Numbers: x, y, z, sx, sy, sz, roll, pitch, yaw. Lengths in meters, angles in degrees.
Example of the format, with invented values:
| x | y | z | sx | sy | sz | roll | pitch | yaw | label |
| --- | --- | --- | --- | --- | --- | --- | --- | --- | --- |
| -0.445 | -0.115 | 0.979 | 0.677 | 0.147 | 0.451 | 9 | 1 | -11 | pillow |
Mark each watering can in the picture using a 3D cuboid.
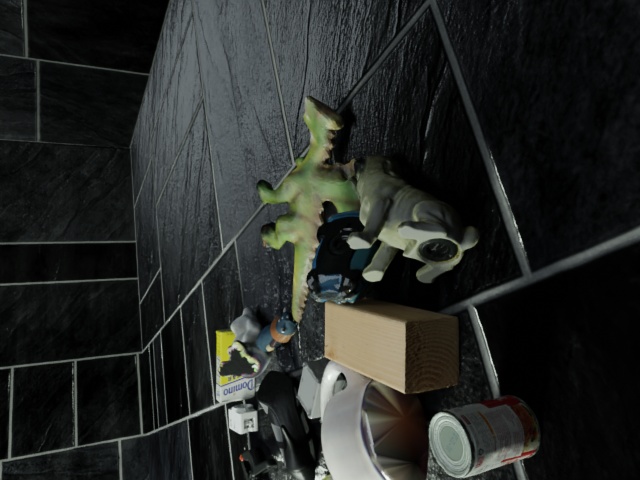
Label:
| x | y | z | sx | sy | sz | roll | pitch | yaw | label |
| --- | --- | --- | --- | --- | --- | --- | --- | --- | --- |
| 0.076 | 0.336 | 0.749 | 0.220 | 0.104 | 0.354 | -47 | 48 | 51 | watering can |

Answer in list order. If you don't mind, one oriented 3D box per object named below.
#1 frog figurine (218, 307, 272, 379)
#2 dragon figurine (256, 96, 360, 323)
| x | y | z | sx | sy | sz | roll | pitch | yaw | label |
| --- | --- | --- | --- | --- | --- | --- | --- | --- | --- |
| -0.167 | 0.247 | 1.241 | 0.163 | 0.123 | 0.134 | -68 | -13 | -59 | frog figurine |
| 0.003 | -0.046 | 0.918 | 0.242 | 0.123 | 0.410 | -5 | 94 | 53 | dragon figurine |
